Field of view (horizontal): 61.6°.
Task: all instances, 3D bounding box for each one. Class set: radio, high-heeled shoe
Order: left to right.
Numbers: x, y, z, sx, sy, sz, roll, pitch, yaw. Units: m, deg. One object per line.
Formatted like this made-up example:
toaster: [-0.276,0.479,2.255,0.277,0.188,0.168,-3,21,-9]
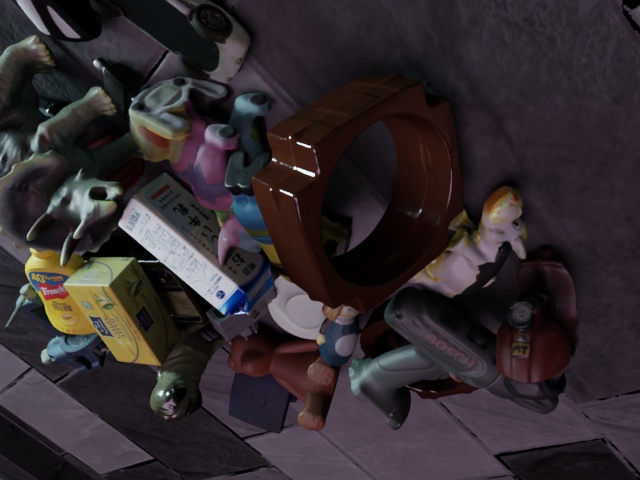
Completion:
high-heeled shoe: [-0.303,-0.319,0.538,0.145,0.086,0.248,30,149,15]
radio: [-0.279,0.063,0.871,0.230,0.073,0.130,-2,127,26]

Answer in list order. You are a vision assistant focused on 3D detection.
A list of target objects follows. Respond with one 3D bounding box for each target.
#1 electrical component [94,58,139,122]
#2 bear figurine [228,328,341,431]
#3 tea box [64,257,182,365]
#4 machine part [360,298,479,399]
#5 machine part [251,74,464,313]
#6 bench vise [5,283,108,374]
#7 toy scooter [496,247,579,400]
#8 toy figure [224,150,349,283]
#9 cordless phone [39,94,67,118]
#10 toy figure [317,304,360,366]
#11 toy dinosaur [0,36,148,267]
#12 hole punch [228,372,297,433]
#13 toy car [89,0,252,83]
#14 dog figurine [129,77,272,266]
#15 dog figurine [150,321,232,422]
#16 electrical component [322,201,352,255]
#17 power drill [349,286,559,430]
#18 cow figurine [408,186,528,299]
electrical component: [-0.248,-0.182,0.671,0.094,0.021,0.063,44,144,10]
bear figurine: [-0.067,0.202,0.864,0.196,0.132,0.120,16,105,6]
tea box: [-0.297,0.110,0.823,0.098,0.068,0.169,-3,127,27]
machine part: [0.148,0.151,0.764,0.180,0.056,0.179,13,132,16]
machine part: [0.044,-0.047,0.539,0.087,0.201,0.201,26,144,48]
bench vise: [-0.467,0.156,0.993,0.224,0.129,0.240,-12,140,23]
toy scooter: [0.246,0.084,0.600,0.075,0.184,0.135,-1,104,37]
toy figure: [-0.043,-0.020,0.597,0.082,0.089,0.180,39,174,42]
cordless phone: [-0.411,-0.121,0.785,0.147,0.089,0.184,13,144,11]
toy figure: [0.032,0.110,0.759,0.058,0.064,0.154,25,127,24]
toy dinosaur: [-0.350,-0.123,0.626,0.405,0.192,0.131,36,160,15]
hole punch: [-0.100,0.270,0.961,0.142,0.092,0.115,17,130,15]
toy car: [-0.167,-0.244,0.570,0.202,0.056,0.073,35,140,-5]
dog figurine: [-0.131,-0.073,0.667,0.192,0.108,0.219,16,136,11]
dog figurine: [-0.255,0.210,0.907,0.172,0.190,0.121,-16,120,36]
electrical component: [-0.001,-0.003,0.707,0.078,0.045,0.102,21,134,9]
power drill: [0.149,0.174,0.690,0.232,0.086,0.207,41,137,-7]
cow figurine: [0.185,0.012,0.619,0.098,0.068,0.167,33,138,-13]
